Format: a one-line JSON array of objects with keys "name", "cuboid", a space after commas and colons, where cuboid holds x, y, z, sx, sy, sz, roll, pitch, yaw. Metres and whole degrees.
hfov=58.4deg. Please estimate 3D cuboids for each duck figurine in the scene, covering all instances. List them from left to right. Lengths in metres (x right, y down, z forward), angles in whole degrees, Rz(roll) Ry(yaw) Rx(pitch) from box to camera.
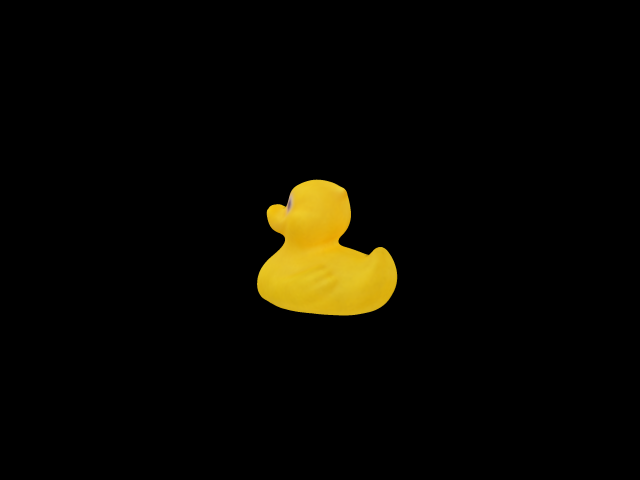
[{"name": "duck figurine", "cuboid": [0.004, 0.001, 0.400, 0.104, 0.086, 0.078, 7, 15, 31]}]
